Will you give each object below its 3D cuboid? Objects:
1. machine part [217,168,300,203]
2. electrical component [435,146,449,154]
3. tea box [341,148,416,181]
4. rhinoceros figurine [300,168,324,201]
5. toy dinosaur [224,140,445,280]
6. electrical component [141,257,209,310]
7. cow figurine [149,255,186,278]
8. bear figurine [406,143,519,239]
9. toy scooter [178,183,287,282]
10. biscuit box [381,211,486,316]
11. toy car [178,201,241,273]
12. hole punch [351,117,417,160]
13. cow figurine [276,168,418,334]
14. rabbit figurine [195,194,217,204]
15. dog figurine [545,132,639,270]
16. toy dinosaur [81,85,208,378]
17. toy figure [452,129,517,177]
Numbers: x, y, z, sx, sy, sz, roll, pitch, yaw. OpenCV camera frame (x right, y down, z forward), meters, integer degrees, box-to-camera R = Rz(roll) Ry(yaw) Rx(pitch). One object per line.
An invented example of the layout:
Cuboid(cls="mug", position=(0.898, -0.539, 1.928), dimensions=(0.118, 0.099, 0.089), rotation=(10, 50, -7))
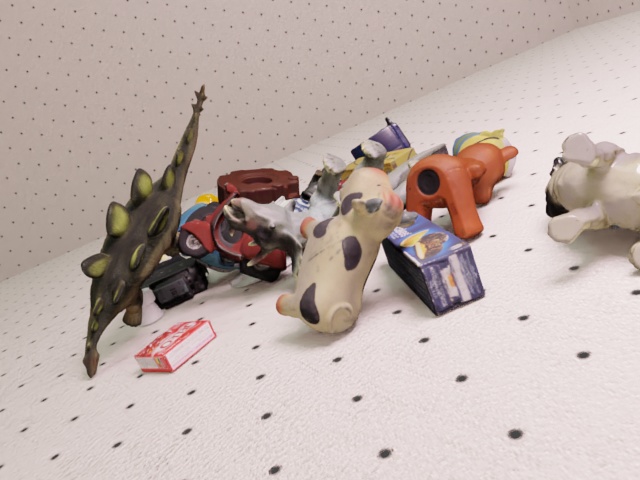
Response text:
Cuboid(cls="machine part", position=(-0.127, -0.104, 1.101), dimensions=(0.179, 0.056, 0.179), rotation=(-1, 22, 0))
Cuboid(cls="electrical component", position=(0.214, -0.121, 0.972), dimensions=(0.048, 0.074, 0.119), rotation=(-18, 11, 21))
Cuboid(cls="tea box", position=(0.121, -0.114, 1.043), dimensions=(0.068, 0.098, 0.170), rotation=(-34, 19, -29))
Cuboid(cls="rhinoceros figurine", position=(-0.011, -0.101, 1.196), dimensions=(0.112, 0.073, 0.190), rotation=(-39, 7, 40))
Cuboid(cls="toy dinosaur", position=(0.053, -0.047, 0.854), dimensions=(0.405, 0.131, 0.192), rotation=(-16, -31, -39))
Cuboid(cls="electrical component", position=(-0.277, 0.082, 1.036), dimensions=(0.115, 0.058, 0.134), rotation=(-26, 14, -4))
Cuboid(cls="cow figurine", position=(-0.352, 0.085, 1.130), dimensions=(0.167, 0.068, 0.098), rotation=(-34, 24, -32))
Cuboid(cls="bear figurine", position=(0.212, -0.074, 0.789), dimensions=(0.120, 0.131, 0.196), rotation=(-7, 3, 43))
Cuboid(cls="toy scooter", position=(-0.130, -0.015, 0.880), dimensions=(0.075, 0.184, 0.135), rotation=(154, 135, -77))
Cuboid(cls="biscuit box", position=(0.123, 0.019, 0.637), dimensions=(0.059, 0.062, 0.203), rotation=(-23, 15, -2))
Cuboid(cls="toy car", position=(-0.188, 0.007, 1.000), dimensions=(0.162, 0.102, 0.109), rotation=(26, 52, 12))
Cuboid(cls="hole punch", position=(0.148, -0.195, 1.241), dimensions=(0.116, 0.142, 0.092), rotation=(-29, 5, 46))
Cuboid(cls="cow figurine", position=(0.031, 0.011, 0.605), dimensions=(0.085, 0.195, 0.127), rotation=(21, -3, -34))
Cuboid(cls="rabbit figurine", position=(-0.241, -0.038, 1.313), dimensions=(0.173, 0.121, 0.162), rotation=(2, 25, 17))
Cuboid(cls="dog figurine", position=(0.317, -0.048, 0.543), dimensions=(0.173, 0.121, 0.190), rotation=(22, 16, 23))
Cuboid(cls="toy dinosaur", position=(-0.273, -0.016, 0.843), dimensions=(0.198, 0.105, 0.471), rotation=(136, 152, -73))
Cuboid(cls="toy figure", position=(0.282, -0.147, 0.955), dimensions=(0.089, 0.082, 0.180), rotation=(-34, 19, 4))
